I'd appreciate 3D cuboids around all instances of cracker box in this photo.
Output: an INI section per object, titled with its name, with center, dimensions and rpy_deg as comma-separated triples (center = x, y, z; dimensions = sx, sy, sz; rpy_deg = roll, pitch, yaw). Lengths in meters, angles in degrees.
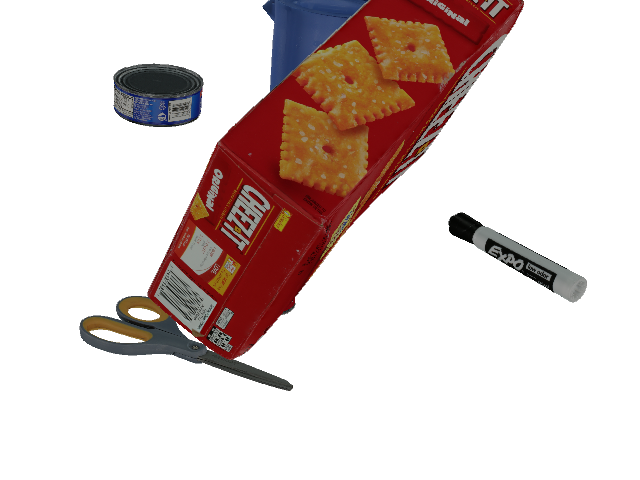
[cracker box]
center = 0.009, -0.049, 0.599
dimensions = 0.213, 0.072, 0.164
rpy_deg = -47, -5, -35

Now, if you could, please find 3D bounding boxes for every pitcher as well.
[pitcher]
center = 0.008, -0.171, 1.286
dimensions = 0.144, 0.243, 0.149
rpy_deg = -6, 28, -26

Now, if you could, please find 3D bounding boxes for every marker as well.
[marker]
center = 0.137, 0.009, 0.762
dimensions = 0.020, 0.020, 0.121
rpy_deg = 0, 24, -43

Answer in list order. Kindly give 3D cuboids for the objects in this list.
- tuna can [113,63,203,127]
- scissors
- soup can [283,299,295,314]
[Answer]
[tuna can]
center = -0.156, -0.140, 1.029
dimensions = 0.086, 0.034, 0.086
rpy_deg = 5, 28, -3
[scissors]
center = -0.116, 0.090, 0.968
dimensions = 0.202, 0.016, 0.096
rpy_deg = 10, 28, 5
[soup can]
center = -0.063, 0.030, 1.262
dimensions = 0.068, 0.102, 0.068
rpy_deg = 1, 22, -1
